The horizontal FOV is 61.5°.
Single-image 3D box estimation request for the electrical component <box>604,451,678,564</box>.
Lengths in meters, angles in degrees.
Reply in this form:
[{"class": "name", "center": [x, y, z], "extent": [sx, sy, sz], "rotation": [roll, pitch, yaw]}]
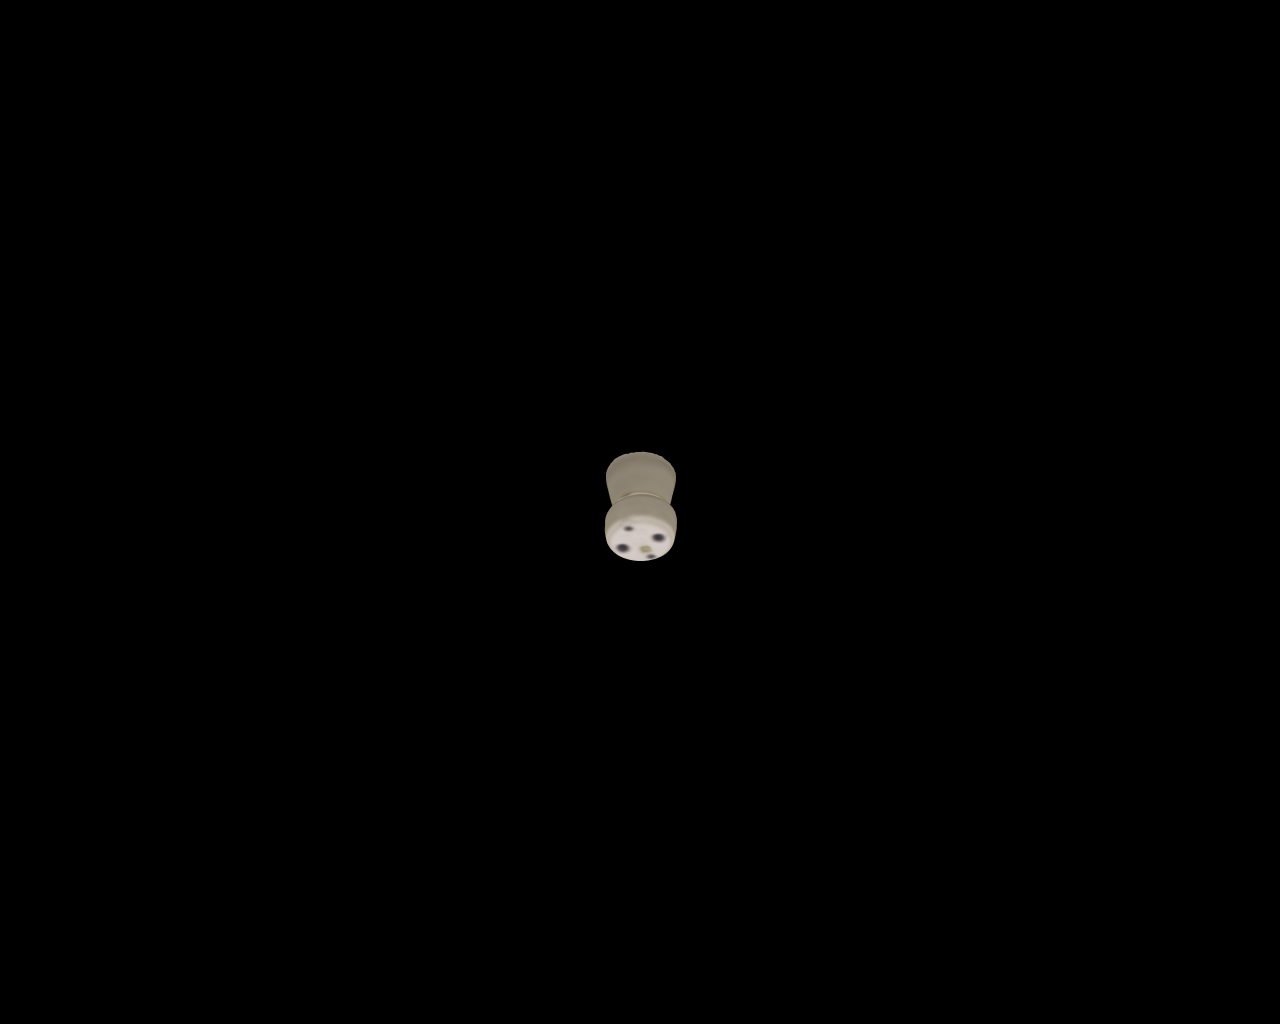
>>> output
[{"class": "electrical component", "center": [0.001, -0.003, 0.650], "extent": [0.045, 0.055, 0.044], "rotation": [0, -41, 0]}]
